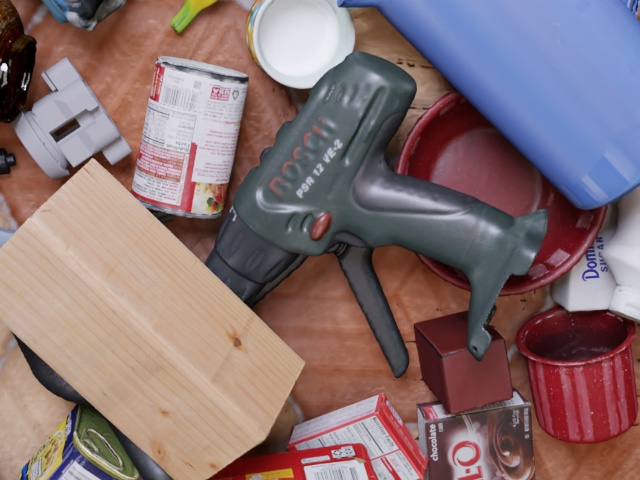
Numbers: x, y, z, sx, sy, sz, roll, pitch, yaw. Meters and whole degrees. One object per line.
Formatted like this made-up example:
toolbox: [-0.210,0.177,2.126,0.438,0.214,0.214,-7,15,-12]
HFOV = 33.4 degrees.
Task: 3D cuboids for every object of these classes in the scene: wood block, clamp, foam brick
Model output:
wood block: [-0.122,0.058,0.727,0.206,0.090,0.090,45,124,-9]
clamp: [-0.148,0.098,0.790,0.171,0.120,0.039,43,116,0]
clamp: [-0.005,0.001,0.809,0.164,0.036,0.210,3,102,-5]
foam brick: [0.111,0.094,0.835,0.053,0.078,0.051,-13,106,-8]

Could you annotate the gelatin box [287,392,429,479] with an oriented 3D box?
gelatin box: [0.030,0.168,0.849,0.089,0.030,0.073,-25,110,23]

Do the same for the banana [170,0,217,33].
banana: [-0.098,-0.244,0.723,0.069,0.037,0.198,-19,108,-6]

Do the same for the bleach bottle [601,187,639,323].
bleach bottle: [0.266,-0.063,0.797,0.102,0.068,0.251,22,87,-10]

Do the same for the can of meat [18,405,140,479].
can of meat: [-0.180,0.171,0.788,0.057,0.102,0.084,39,97,-17]

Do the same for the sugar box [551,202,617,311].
sugar box: [0.277,0.005,0.860,0.176,0.048,0.093,-1,103,-7]

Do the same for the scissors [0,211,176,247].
scissors: [-0.209,0.019,0.785,0.201,0.016,0.096,3,106,-11]

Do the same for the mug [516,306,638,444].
mug: [0.216,0.103,0.860,0.117,0.093,0.081,-34,120,-39]

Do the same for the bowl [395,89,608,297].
bowl: [0.131,-0.041,0.805,0.162,0.055,0.162,0,96,-5]

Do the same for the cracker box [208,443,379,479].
cracker box: [-0.037,0.267,0.835,0.164,0.072,0.214,-7,121,-8]

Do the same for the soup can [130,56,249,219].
soup can: [-0.092,-0.073,0.755,0.068,0.068,0.102,10,103,-13]

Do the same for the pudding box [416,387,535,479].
pudding box: [0.129,0.185,0.883,0.090,0.039,0.113,-9,106,-7]

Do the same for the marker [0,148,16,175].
marker: [-0.276,-0.045,0.753,0.121,0.020,0.020,-13,107,-8]

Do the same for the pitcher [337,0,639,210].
pitcher: [0.144,-0.148,0.711,0.243,0.144,0.149,47,126,-5]
